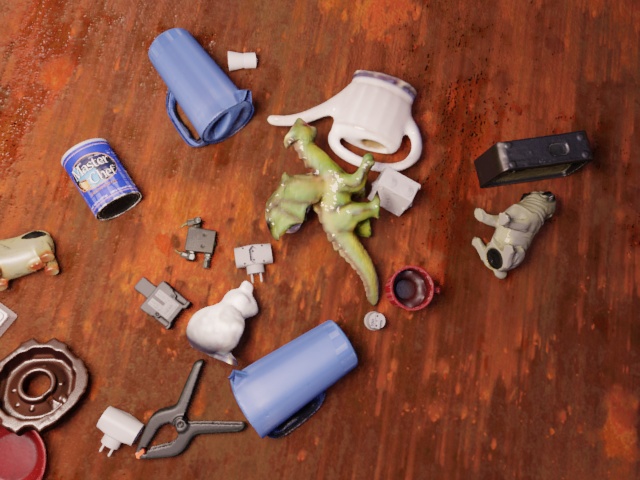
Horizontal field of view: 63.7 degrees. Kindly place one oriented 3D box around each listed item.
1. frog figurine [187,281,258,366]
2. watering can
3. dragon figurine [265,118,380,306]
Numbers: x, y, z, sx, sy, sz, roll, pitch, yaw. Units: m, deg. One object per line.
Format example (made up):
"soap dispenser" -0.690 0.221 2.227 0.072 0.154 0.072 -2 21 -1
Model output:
"frog figurine" -0.188 0.151 1.025 0.122 0.137 0.161 25 78 -18
"watering can" 0.076 -0.284 1.156 0.347 0.103 0.227 21 76 -1
"dragon figurine" 0.003 -0.054 1.066 0.243 0.122 0.411 -5 88 -17
